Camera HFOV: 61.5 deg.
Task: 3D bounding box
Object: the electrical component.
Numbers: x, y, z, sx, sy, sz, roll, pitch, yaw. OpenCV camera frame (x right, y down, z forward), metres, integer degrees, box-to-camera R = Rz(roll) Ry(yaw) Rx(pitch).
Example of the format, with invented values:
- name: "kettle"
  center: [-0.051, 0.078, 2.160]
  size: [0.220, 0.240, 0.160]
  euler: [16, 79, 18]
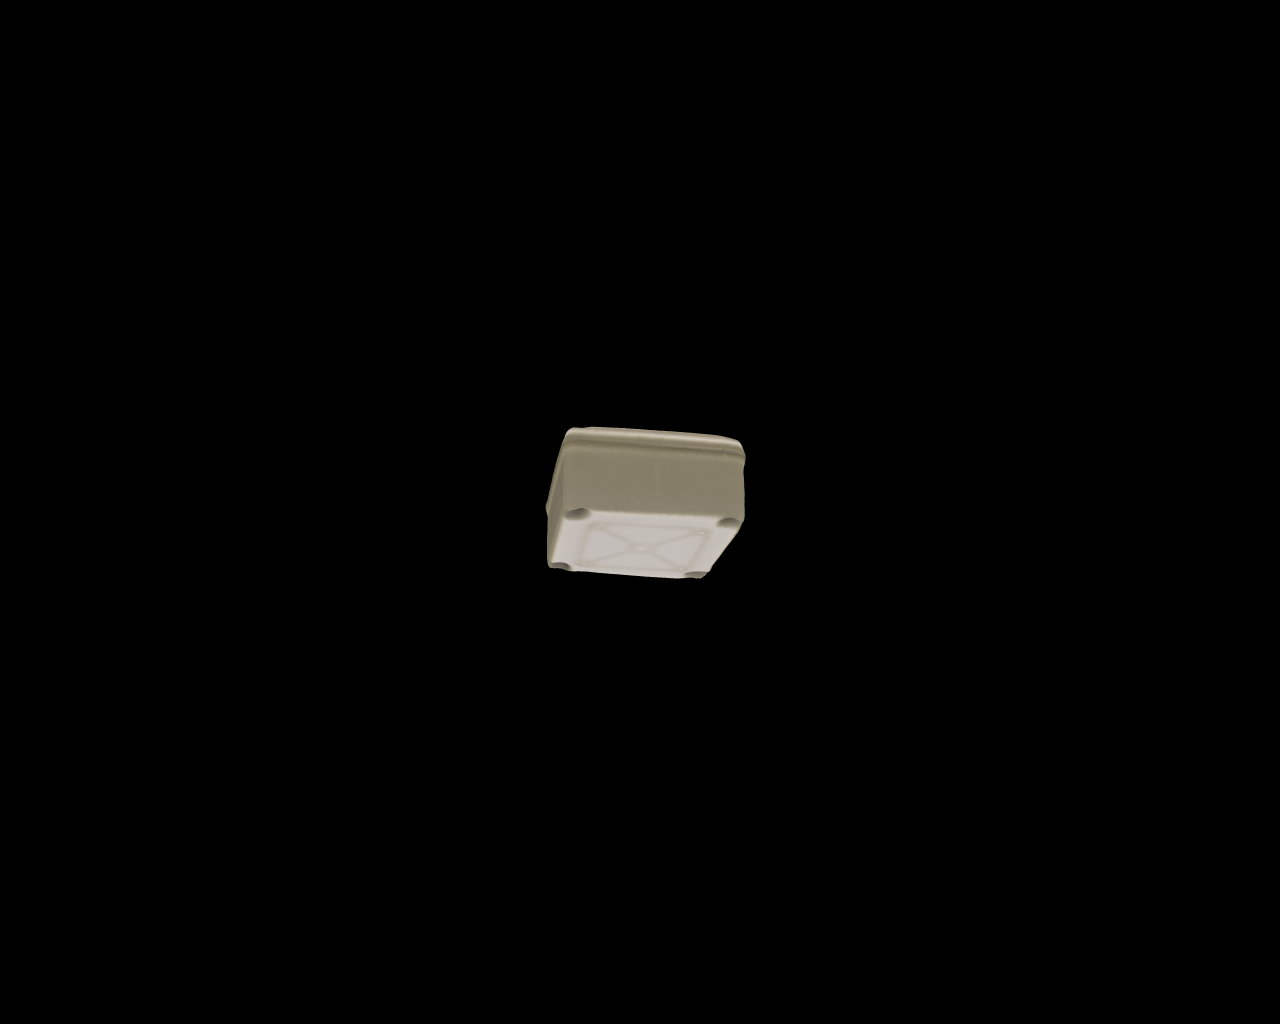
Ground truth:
- name: "electrical component"
  center: [0.001, -0.003, 0.650]
  size: [0.109, 0.056, 0.108]
  euler: [4, -23, -9]
